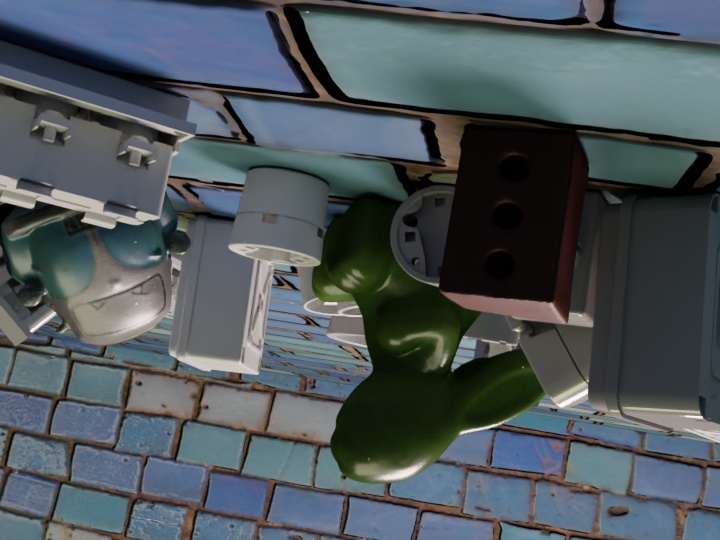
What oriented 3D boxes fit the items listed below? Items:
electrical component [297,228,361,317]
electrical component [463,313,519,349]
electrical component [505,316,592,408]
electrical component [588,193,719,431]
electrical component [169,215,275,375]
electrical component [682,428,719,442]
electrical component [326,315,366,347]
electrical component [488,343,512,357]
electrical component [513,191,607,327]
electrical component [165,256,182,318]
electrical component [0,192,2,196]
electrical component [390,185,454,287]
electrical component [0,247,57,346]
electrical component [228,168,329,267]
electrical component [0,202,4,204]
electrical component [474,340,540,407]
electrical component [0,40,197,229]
[{"bbox_3d":[0.000,0.000,0.802,0.099,0.064,0.099,-3,167,-1],"label":"electrical component"},{"bbox_3d":[0.087,0.022,0.803,0.062,0.061,0.096,9,179,3],"label":"electrical component"},{"bbox_3d":[0.123,0.023,0.616,0.059,0.095,0.054,-34,163,26],"label":"electrical component"},{"bbox_3d":[0.161,0.023,0.547,0.057,0.113,0.078,-2,166,38],"label":"electrical component"},{"bbox_3d":[-0.103,0.023,0.834,0.056,0.108,0.108,7,171,3],"label":"electrical component"},{"bbox_3d":[0.268,0.063,0.701,0.060,0.105,0.186,4,169,33],"label":"electrical component"},{"bbox_3d":[0.029,0.035,0.918,0.108,0.060,0.108,10,171,2],"label":"electrical component"},{"bbox_3d":[0.117,0.043,0.869,0.048,0.062,0.048,9,171,1],"label":"electrical component"},{"bbox_3d":[0.096,-0.011,0.554,0.047,0.065,0.077,6,170,24],"label":"electrical component"},{"bbox_3d":[-0.199,0.001,0.943,0.079,0.063,0.121,7,170,18],"label":"electrical component"},{"bbox_3d":[-0.197,-0.069,0.581,0.048,0.048,0.062,8,164,12],"label":"electrical component"},{"bbox_3d":[0.049,-0.016,0.610,0.055,0.055,0.047,7,174,14],"label":"electrical component"},{"bbox_3d":[-0.272,-0.003,0.833,0.105,0.060,0.186,52,161,-8],"label":"electrical component"},{"bbox_3d":[-0.046,-0.031,0.636,0.055,0.047,0.055,9,171,2],"label":"electrical component"},{"bbox_3d":[-0.266,-0.065,0.681,0.099,0.064,0.099,1,160,0],"label":"electrical component"},{"bbox_3d":[0.134,0.076,0.966,0.050,0.089,0.056,11,171,-8],"label":"electrical component"},{"bbox_3d":[-0.149,-0.063,0.500,0.121,0.063,0.079,15,170,-28],"label":"electrical component"}]
